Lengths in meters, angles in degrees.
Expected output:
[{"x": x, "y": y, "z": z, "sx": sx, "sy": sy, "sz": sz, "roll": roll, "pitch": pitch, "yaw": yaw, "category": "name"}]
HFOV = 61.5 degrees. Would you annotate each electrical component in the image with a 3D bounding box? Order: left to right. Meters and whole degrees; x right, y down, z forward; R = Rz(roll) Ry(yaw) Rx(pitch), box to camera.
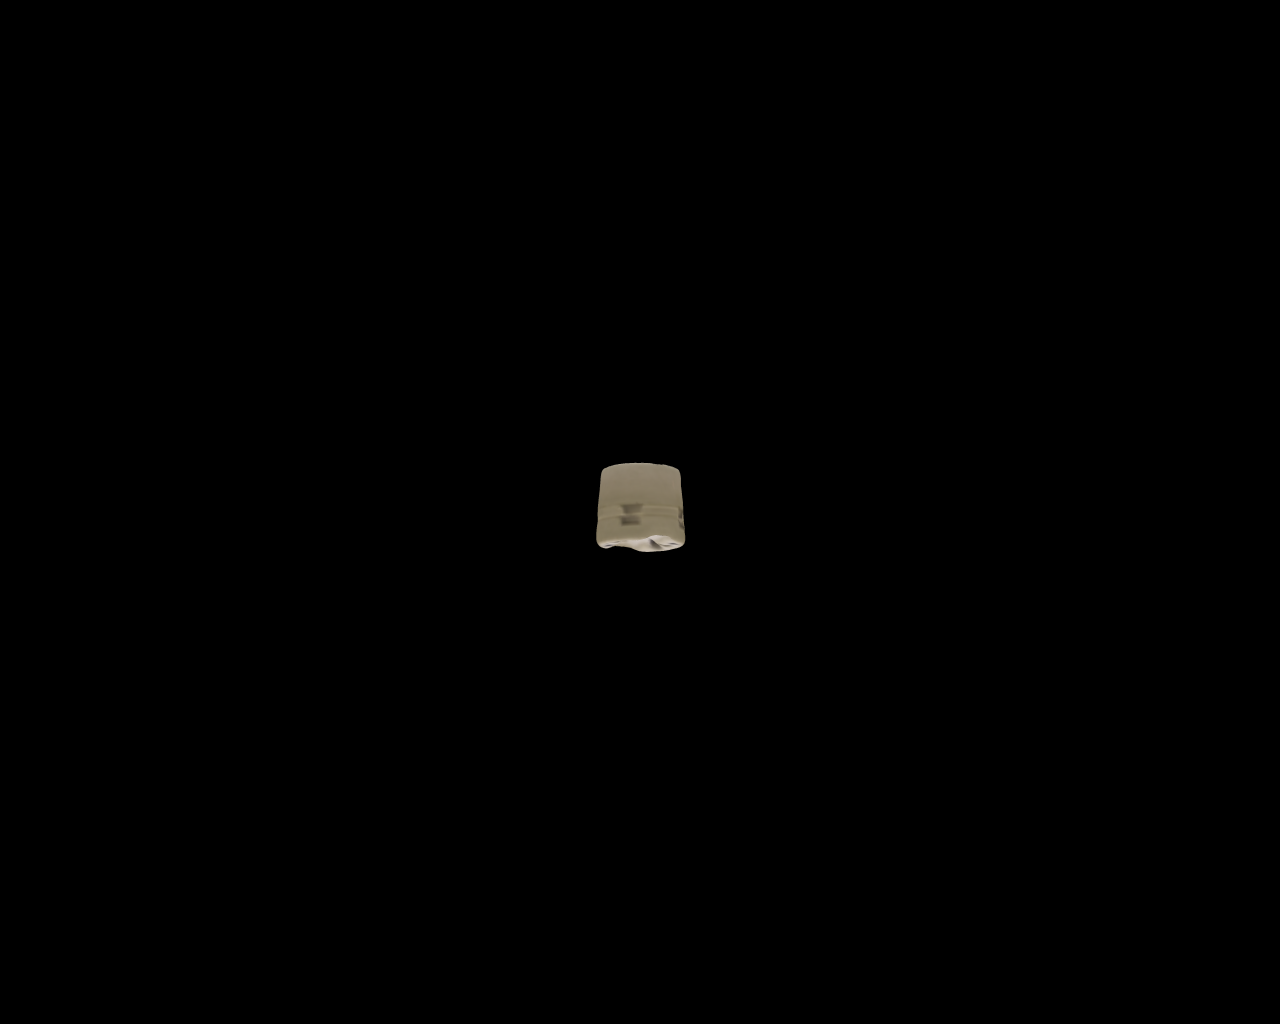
[{"x": 0.001, "y": -0.003, "z": 0.650, "sx": 0.055, "sy": 0.047, "sz": 0.055, "roll": 0, "pitch": -9, "yaw": 0, "category": "electrical component"}]
